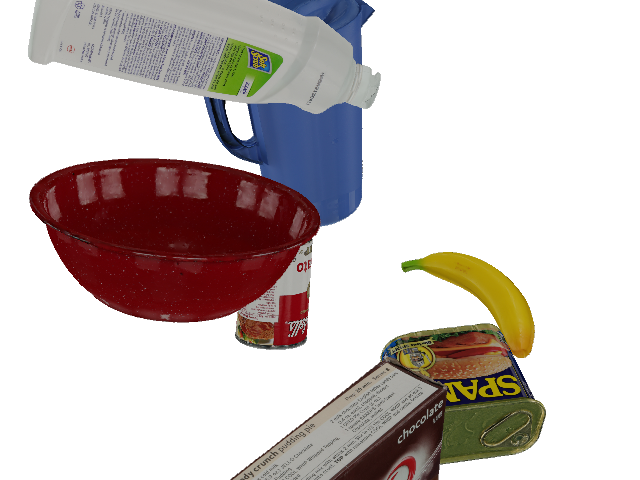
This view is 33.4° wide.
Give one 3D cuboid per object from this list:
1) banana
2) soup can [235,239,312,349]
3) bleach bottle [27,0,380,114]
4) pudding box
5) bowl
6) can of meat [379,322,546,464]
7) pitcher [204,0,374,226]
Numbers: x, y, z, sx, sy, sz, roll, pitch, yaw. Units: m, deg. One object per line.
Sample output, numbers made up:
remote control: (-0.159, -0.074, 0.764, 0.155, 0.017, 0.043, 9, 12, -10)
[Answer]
banana: (0.169, 0.058, 1.118, 0.069, 0.037, 0.198, -38, 40, -13)
soup can: (-0.044, 0.042, 0.994, 0.068, 0.102, 0.068, 4, 13, -1)
bleach bottle: (-0.080, -0.142, 0.784, 0.250, 0.068, 0.103, 16, -34, -12)
pudding box: (0.007, 0.117, 0.466, 0.039, 0.090, 0.113, 26, 42, 31)
bowl: (-0.083, 0.003, 0.605, 0.162, 0.055, 0.162, 7, 20, -3)
can of meat: (0.100, 0.110, 0.777, 0.102, 0.057, 0.084, -5, 40, -11)
pitcher: (-0.026, -0.135, 1.123, 0.149, 0.243, 0.144, 9, 39, 19)
